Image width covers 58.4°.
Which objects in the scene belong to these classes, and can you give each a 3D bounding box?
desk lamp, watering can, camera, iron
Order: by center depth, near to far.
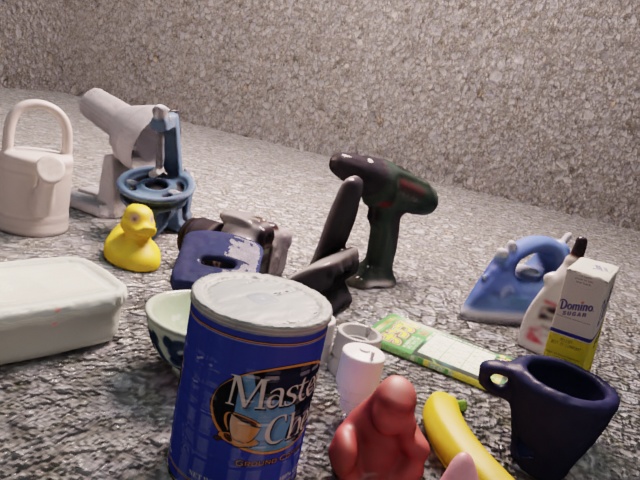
[{"bbox_3d":[-0.415,-0.108,0.849,0.172,0.194,0.101,20,17,28],"label":"watering can"},{"bbox_3d":[-0.129,0.001,0.851,0.136,0.101,0.143,17,15,21],"label":"camera"},{"bbox_3d":[0.330,0.054,0.933,0.259,0.141,0.118,0,19,-39],"label":"iron"},{"bbox_3d":[-0.359,-0.150,1.012,0.202,0.213,0.118,17,15,20],"label":"desk lamp"}]

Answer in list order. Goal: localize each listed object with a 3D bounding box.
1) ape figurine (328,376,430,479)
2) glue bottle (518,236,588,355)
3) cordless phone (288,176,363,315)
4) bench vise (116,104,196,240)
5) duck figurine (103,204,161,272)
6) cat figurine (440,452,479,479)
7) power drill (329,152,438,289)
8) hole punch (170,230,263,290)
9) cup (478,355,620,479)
[{"bbox_3d":[0.050,0.149,0.447,0.077,0.092,0.076,13,15,4],"label":"ape figurine"},{"bbox_3d":[0.330,0.077,0.781,0.077,0.173,0.037,22,17,33],"label":"glue bottle"},{"bbox_3d":[0.007,0.003,0.783,0.094,0.185,0.148,16,15,15],"label":"cordless phone"},{"bbox_3d":[-0.264,-0.116,0.946,0.122,0.220,0.207,9,15,-12],"label":"bench vise"},{"bbox_3d":[-0.264,-0.011,0.816,0.078,0.086,0.104,-2,20,-42],"label":"duck figurine"},{"bbox_3d":[0.084,0.175,0.324,0.128,0.118,0.067,1,18,-36],"label":"cat figurine"},{"bbox_3d":[0.091,-0.030,0.929,0.230,0.208,0.075,0,19,-39],"label":"power drill"},{"bbox_3d":[-0.125,0.045,0.707,0.109,0.091,0.101,10,15,-7],"label":"hole punch"},{"bbox_3d":[0.193,0.161,0.513,0.117,0.095,0.092,14,15,10],"label":"cup"}]
